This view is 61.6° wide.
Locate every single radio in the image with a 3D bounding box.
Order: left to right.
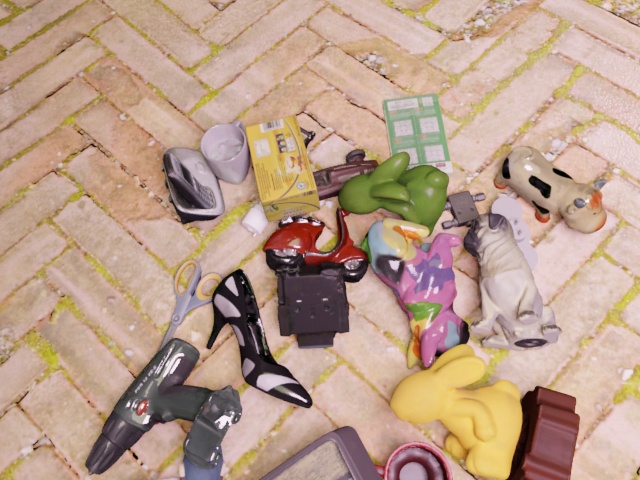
[{"bbox_3d":[-0.023,0.368,0.727,0.229,0.073,0.131,-39,68,13],"label":"radio"}]

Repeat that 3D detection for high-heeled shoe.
[{"bbox_3d":[-0.084,0.149,0.848,0.249,0.086,0.145,24,84,29],"label":"high-heeled shoe"}]

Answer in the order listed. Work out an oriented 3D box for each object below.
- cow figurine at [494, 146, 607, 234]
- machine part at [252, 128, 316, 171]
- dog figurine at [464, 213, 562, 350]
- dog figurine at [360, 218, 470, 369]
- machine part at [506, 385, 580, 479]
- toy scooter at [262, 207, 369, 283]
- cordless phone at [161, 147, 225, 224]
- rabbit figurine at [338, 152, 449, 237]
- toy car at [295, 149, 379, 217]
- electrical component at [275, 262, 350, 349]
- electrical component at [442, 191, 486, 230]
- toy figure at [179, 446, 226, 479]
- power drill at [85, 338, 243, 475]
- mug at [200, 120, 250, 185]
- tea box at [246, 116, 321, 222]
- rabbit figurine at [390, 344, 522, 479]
[{"bbox_3d":[0.395,-0.086,0.905,0.085,0.127,0.195,-40,68,-10],"label":"cow figurine"},{"bbox_3d":[-0.074,-0.168,1.020,0.084,0.039,0.139,32,71,7],"label":"machine part"},{"bbox_3d":[0.303,0.065,0.848,0.121,0.172,0.190,-12,55,26],"label":"dog figurine"},{"bbox_3d":[0.148,0.090,0.851,0.191,0.108,0.219,14,71,-10],"label":"dog figurine"},{"bbox_3d":[0.295,0.286,0.733,0.056,0.179,0.179,17,69,14],"label":"machine part"},{"bbox_3d":[-0.002,-0.003,0.924,0.184,0.075,0.135,8,68,4],"label":"toy scooter"},{"bbox_3d":[-0.240,-0.119,0.930,0.089,0.184,0.146,-20,67,0],"label":"cordless phone"},{"bbox_3d":[0.119,-0.071,0.894,0.170,0.159,0.121,-2,76,-9],"label":"rabbit figurine"},{"bbox_3d":[0.015,-0.106,0.980,0.202,0.053,0.089,-17,64,-2],"label":"toy car"},{"bbox_3d":[-0.010,0.105,0.860,0.115,0.058,0.134,-5,102,5],"label":"electrical component"},{"bbox_3d":[0.256,-0.053,0.956,0.094,0.021,0.063,-16,67,-4],"label":"electrical component"},{"bbox_3d":[-0.173,0.368,0.788,0.064,0.057,0.154,-3,72,11],"label":"toy figure"},{"bbox_3d":[-0.225,0.265,0.794,0.207,0.085,0.232,2,53,44],"label":"power drill"},{"bbox_3d":[-0.164,-0.158,0.983,0.081,0.107,0.109,10,65,7],"label":"mug"},{"bbox_3d":[-0.065,-0.125,0.934,0.098,0.068,0.170,-13,61,0],"label":"tea box"},{"bbox_3d":[0.188,0.231,0.750,0.173,0.122,0.162,18,96,1],"label":"rabbit figurine"}]
